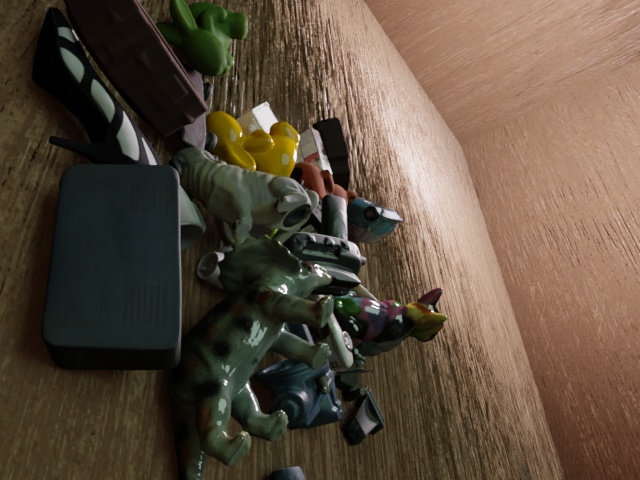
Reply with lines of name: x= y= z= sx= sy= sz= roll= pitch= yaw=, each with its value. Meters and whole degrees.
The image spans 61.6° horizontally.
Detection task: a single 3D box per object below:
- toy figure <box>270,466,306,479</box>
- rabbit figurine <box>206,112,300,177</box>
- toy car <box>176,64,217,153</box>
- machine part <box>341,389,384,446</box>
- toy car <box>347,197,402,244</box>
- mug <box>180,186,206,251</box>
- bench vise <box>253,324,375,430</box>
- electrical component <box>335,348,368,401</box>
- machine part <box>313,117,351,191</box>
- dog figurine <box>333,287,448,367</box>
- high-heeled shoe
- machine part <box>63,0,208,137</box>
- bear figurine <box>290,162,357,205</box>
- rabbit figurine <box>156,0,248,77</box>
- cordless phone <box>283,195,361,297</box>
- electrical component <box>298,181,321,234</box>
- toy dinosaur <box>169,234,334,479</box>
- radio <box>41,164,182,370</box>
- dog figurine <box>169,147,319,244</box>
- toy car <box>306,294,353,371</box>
toy figure: x=-0.037 y=0.383 z=0.707 sx=0.064 sy=0.057 sz=0.154 roll=0 pitch=63 yaw=-20
rabbit figurine: x=-0.139 y=-0.154 z=0.963 sx=0.173 sy=0.122 sz=0.162 roll=34 pitch=46 yaw=-24
toy car: x=-0.222 y=-0.219 z=0.894 sx=0.089 sy=0.053 sz=0.202 roll=29 pitch=38 yaw=-44
machine part: x=0.084 y=0.333 z=1.002 sx=0.139 sy=0.039 sz=0.084 roll=-8 pitch=80 yaw=-65
toy car: x=0.108 y=-0.044 z=1.302 sx=0.109 sy=0.162 sz=0.102 roll=5 pitch=105 yaw=-56
mug: x=-0.207 y=-0.043 z=0.734 sx=0.109 sy=0.081 sz=0.107 roll=-4 pitch=62 yaw=-53
bench vise: x=-0.030 y=0.177 z=0.833 sx=0.223 sy=0.129 sz=0.240 roll=-8 pitch=79 yaw=-65
electrical component: x=0.055 y=0.248 z=1.013 sx=0.078 sy=0.045 sz=0.102 roll=44 pitch=32 yaw=-40
machine part: x=0.026 y=-0.193 z=1.257 sx=0.179 sy=0.056 sz=0.179 roll=170 pitch=-91 yaw=-83
dog figurine: x=0.137 y=0.150 z=1.061 sx=0.191 sy=0.219 sz=0.108 roll=49 pitch=26 yaw=-32
high-heeled shoe: x=-0.277 y=-0.184 z=0.687 sx=0.145 sy=0.086 sz=0.249 roll=10 pitch=59 yaw=-45
machine part: x=-0.252 y=-0.255 z=0.740 sx=0.202 sy=0.087 sz=0.200 roll=58 pitch=0 yaw=29
bear figurine: x=-0.003 y=-0.075 z=1.119 sx=0.195 sy=0.120 sz=0.132 roll=38 pitch=39 yaw=-52
rabbit figurine: x=-0.207 y=-0.362 z=0.957 sx=0.159 sy=0.121 sz=0.170 roll=29 pitch=29 yaw=-30
cordless phone: x=-0.003 y=-0.003 z=0.908 sx=0.146 sy=0.089 sz=0.184 roll=11 pitch=64 yaw=-27
electrical component: x=-0.043 y=-0.031 z=0.997 sx=0.134 sy=0.115 sz=0.058 roll=53 pitch=32 yaw=-25
toy dinosaur: x=-0.110 y=0.145 z=0.673 sx=0.405 sy=0.192 sz=0.131 roll=-51 pitch=147 yaw=-28
radio: x=-0.220 y=0.024 z=0.589 sx=0.131 sy=0.073 sz=0.230 roll=1 pitch=57 yaw=-18
dog figurine: x=-0.117 y=-0.085 z=0.816 sx=0.172 sy=0.121 sz=0.191 roll=-19 pitch=61 yaw=-35
toy car: x=-0.007 y=0.143 z=0.955 sx=0.201 sy=0.073 sz=0.056 roll=64 pitch=25 yaw=-2
